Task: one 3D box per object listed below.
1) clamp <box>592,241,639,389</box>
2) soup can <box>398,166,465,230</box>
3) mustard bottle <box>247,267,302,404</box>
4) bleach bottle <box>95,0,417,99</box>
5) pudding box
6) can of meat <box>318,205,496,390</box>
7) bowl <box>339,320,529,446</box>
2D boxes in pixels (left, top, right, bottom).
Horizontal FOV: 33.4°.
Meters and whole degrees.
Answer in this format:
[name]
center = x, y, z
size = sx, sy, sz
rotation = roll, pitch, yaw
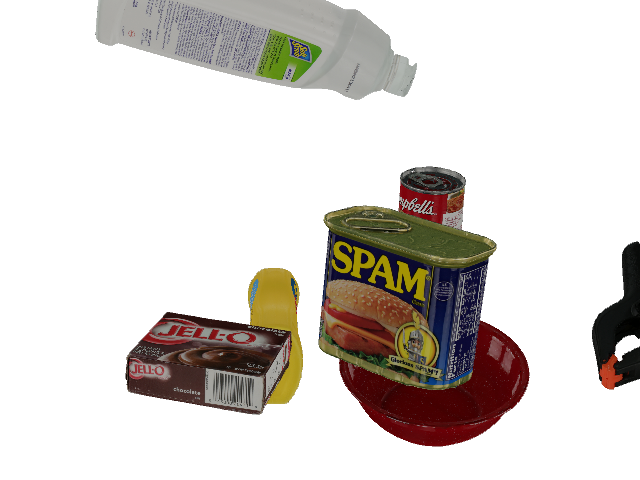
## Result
[clamp]
center = 0.295, 0.065, 0.978
size = 0.171, 0.039, 0.120
rotation = -35, 39, -26
[soup can]
center = 0.114, -0.018, 1.120
size = 0.068, 0.102, 0.068
rotation = 1, 26, -1
[mustard bottle]
center = -0.050, 0.084, 1.146
size = 0.058, 0.096, 0.191
rotation = 0, 27, -3
[bleach bottle]
center = -0.048, -0.164, 0.849
size = 0.250, 0.068, 0.103
rotation = 19, -29, -6
[pudding box]
center = -0.087, 0.096, 0.856
size = 0.113, 0.039, 0.090
rotation = 10, 21, 10
[can of meat]
center = 0.048, 0.033, 0.634
size = 0.102, 0.084, 0.057
rotation = 19, 22, 36
[bowl]
center = 0.096, 0.127, 0.922
size = 0.162, 0.055, 0.162
rotation = 0, 32, 0
